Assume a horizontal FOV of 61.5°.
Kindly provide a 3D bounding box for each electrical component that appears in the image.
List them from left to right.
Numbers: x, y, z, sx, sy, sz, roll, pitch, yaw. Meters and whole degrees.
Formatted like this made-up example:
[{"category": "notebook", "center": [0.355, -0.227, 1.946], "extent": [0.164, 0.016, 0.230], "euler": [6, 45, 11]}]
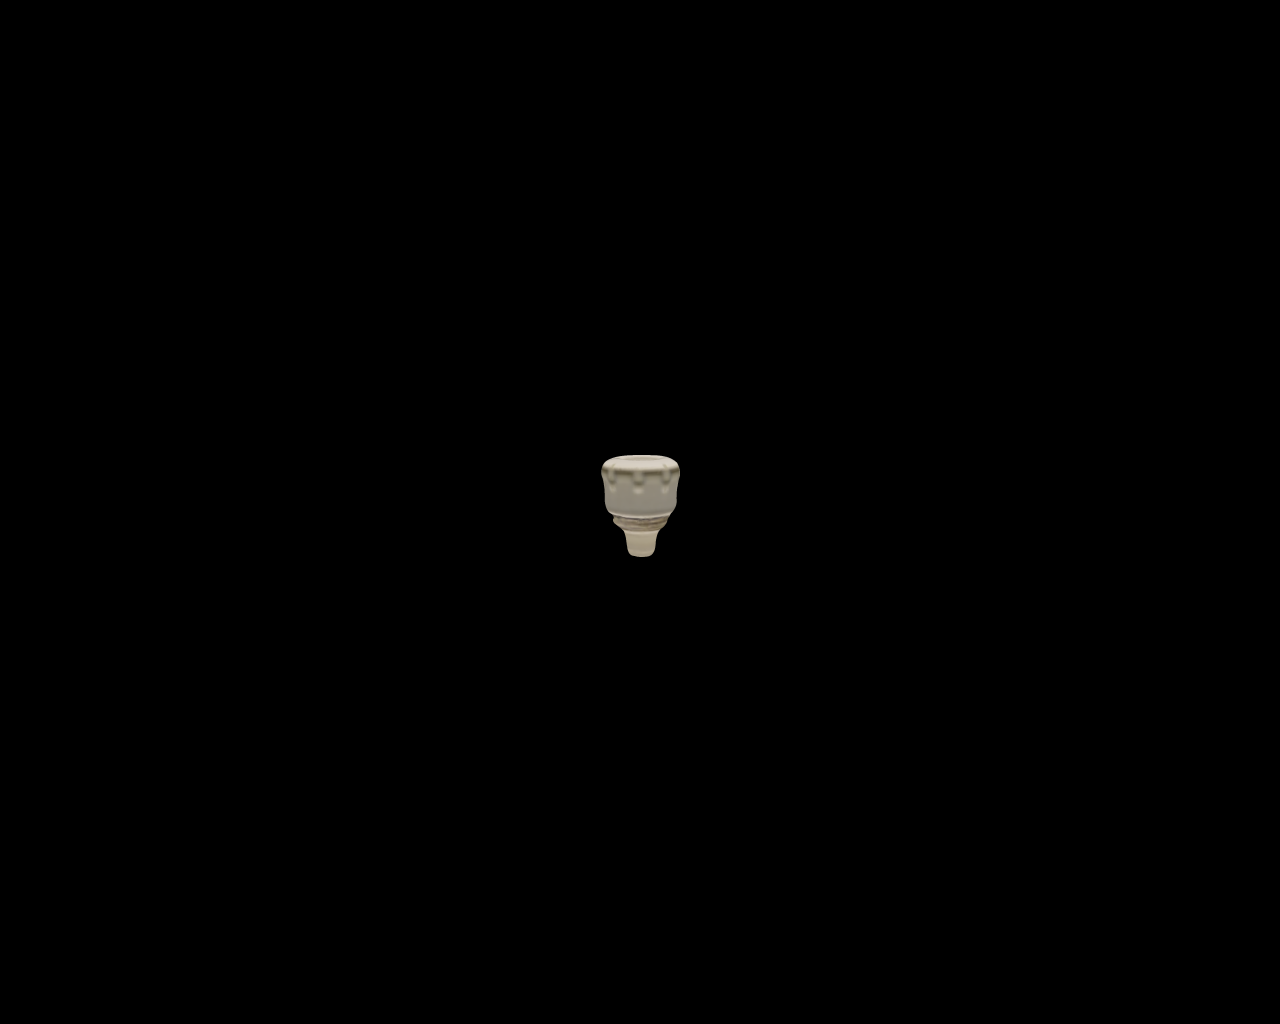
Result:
[{"category": "electrical component", "center": [0.001, -0.003, 0.650], "extent": [0.048, 0.062, 0.048], "euler": [0, 10, 0]}]
